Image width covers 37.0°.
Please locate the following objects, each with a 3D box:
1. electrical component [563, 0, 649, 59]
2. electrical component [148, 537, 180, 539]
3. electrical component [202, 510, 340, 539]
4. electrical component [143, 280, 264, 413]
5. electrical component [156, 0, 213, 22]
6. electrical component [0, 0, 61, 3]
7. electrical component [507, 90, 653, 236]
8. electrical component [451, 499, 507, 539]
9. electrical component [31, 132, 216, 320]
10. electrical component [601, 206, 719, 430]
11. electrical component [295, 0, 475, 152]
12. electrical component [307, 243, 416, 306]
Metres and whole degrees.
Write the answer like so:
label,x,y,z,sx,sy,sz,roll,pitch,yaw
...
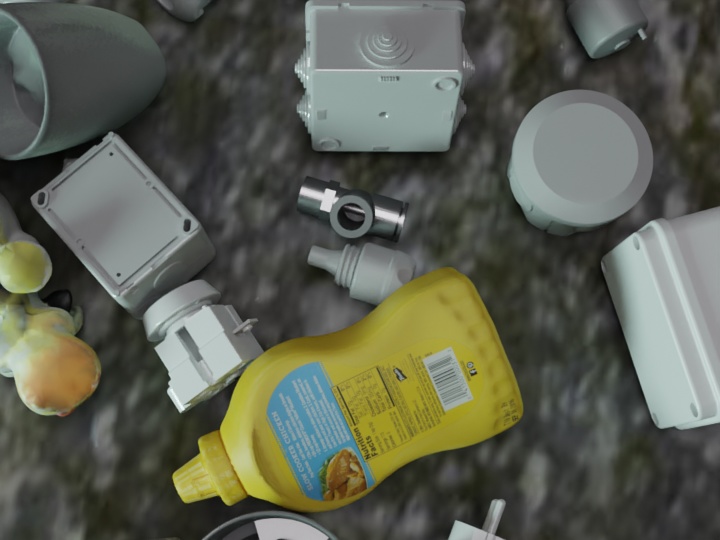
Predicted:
label,x,y,z,sx,sy,sz,roll,pitch,yaw
electrical component,0.145,-0.167,0.662,0.040,0.040,0.078,-26,80,-7
electrical component,-0.134,0.190,0.575,0.076,0.047,0.083,-5,78,-3
electrical component,-0.047,0.178,0.572,0.099,0.064,0.099,0,78,-2
electrical component,-0.091,0.039,0.607,0.066,0.048,0.055,-37,80,13
electrical component,-0.099,-0.186,0.658,0.048,0.048,0.062,44,73,7
electrical component,-0.201,-0.154,0.648,0.043,0.043,0.062,-6,81,-3
electrical component,0.127,-0.061,0.634,0.080,0.051,0.080,0,78,-2
electrical component,0.063,0.160,0.578,0.047,0.065,0.076,22,78,3
electrical component,-0.137,-0.027,0.617,0.062,0.061,0.096,-42,75,-9
electrical component,0.187,0.029,0.604,0.057,0.078,0.113,-15,79,-8
electrical component,0.013,-0.108,0.618,0.100,0.099,0.048,0,65,-2
electrical component,0.000,0.000,0.626,0.061,0.035,0.035,17,78,4
